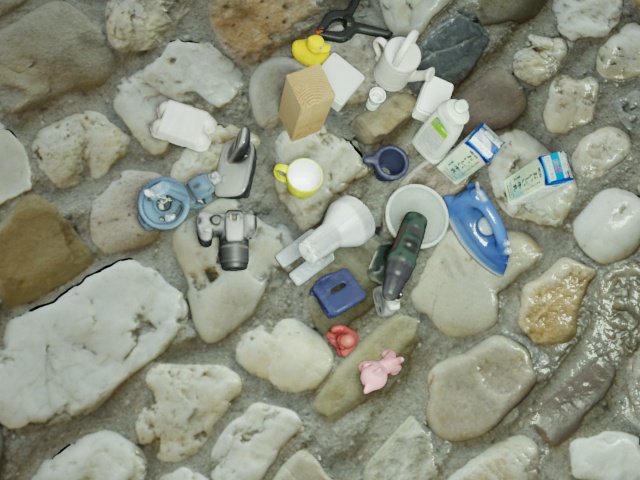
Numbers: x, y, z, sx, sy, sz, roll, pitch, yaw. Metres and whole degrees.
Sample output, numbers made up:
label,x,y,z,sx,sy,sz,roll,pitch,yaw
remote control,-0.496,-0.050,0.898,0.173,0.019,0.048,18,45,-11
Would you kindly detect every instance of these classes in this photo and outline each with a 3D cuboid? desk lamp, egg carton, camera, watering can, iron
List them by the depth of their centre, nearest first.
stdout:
label,x,y,z,sx,sy,sz,roll,pitch,yaw
desk lamp,0.012,0.005,1.339,0.203,0.213,0.118,-37,86,-15
camera,-0.220,0.002,1.358,0.143,0.100,0.137,-1,79,-10
egg carton,-0.335,-0.280,1.412,0.150,0.069,0.107,17,76,-6
iron,0.427,-0.029,1.456,0.119,0.141,0.258,-28,84,-14
watering can,0.217,-0.471,1.482,0.173,0.194,0.101,16,76,-6

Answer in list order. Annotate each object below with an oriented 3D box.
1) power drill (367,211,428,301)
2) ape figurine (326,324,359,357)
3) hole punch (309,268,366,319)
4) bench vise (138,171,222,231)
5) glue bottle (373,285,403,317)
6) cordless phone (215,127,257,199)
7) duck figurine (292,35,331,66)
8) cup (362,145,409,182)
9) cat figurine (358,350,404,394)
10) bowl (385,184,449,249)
label,x,y,z,sx,sy,sz,roll,pitch,yaw
power drill,0.180,0.050,1.362,0.075,0.208,0.230,24,76,-4
ape figurine,0.059,0.239,1.362,0.076,0.092,0.078,2,78,-9
hole punch,0.042,0.127,1.383,0.109,0.091,0.101,-30,85,-14
bench vise,-0.330,-0.114,1.301,0.121,0.219,0.208,41,75,1
glue bottle,0.167,0.140,1.359,0.037,0.173,0.078,-9,80,-11
cordless phone,-0.198,-0.181,1.355,0.094,0.185,0.147,8,77,-8
duck figurine,-0.020,-0.507,1.504,0.104,0.086,0.077,14,77,-7
cup,0.159,-0.187,1.465,0.118,0.095,0.092,5,78,-9
cat figurine,0.142,0.309,1.349,0.128,0.117,0.067,-26,84,-14
bowl,0.238,-0.054,1.462,0.167,0.074,0.167,2,78,-9
